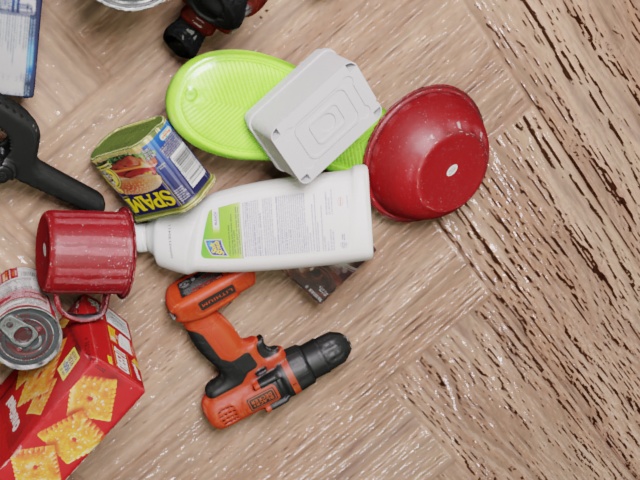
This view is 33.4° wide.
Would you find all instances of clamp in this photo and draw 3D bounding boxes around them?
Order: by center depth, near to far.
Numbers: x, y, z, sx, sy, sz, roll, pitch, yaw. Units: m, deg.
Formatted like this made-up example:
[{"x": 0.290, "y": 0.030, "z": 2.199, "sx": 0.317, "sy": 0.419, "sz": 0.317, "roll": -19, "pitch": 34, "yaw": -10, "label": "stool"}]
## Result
[{"x": -0.294, "y": -0.071, "z": 1.013, "sx": 0.164, "sy": 0.036, "sz": 0.210, "roll": -15, "pitch": 139, "yaw": -16, "label": "clamp"}]

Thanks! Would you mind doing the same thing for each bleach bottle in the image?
[{"x": -0.073, "y": -0.019, "z": 1.098, "sx": 0.251, "sy": 0.068, "sz": 0.102, "roll": -4, "pitch": 88, "yaw": 2, "label": "bleach bottle"}]

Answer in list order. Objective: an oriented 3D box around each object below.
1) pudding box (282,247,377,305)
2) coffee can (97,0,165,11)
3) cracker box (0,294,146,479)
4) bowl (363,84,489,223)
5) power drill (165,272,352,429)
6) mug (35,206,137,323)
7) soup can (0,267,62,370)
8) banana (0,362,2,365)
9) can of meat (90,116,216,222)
[{"x": -0.008, "y": 0.002, "z": 1.168, "sx": 0.090, "sy": 0.039, "sz": 0.113, "roll": -44, "pitch": 118, "yaw": 4, "label": "pudding box"}, {"x": -0.176, "y": -0.266, "z": 0.940, "sx": 0.102, "sy": 0.140, "sz": 0.103, "roll": -7, "pitch": 114, "yaw": -15, "label": "coffee can"}, {"x": -0.280, "y": 0.175, "z": 1.084, "sx": 0.214, "sy": 0.164, "sz": 0.072, "roll": -47, "pitch": 116, "yaw": 5, "label": "cracker box"}, {"x": 0.127, "y": -0.082, "z": 1.147, "sx": 0.161, "sy": 0.055, "sz": 0.162, "roll": -15, "pitch": 122, "yaw": -26, "label": "bowl"}, {"x": -0.073, "y": 0.105, "z": 1.181, "sx": 0.184, "sy": 0.057, "sz": 0.187, "roll": -28, "pitch": 118, "yaw": -5, "label": "power drill"}, {"x": -0.233, "y": 0.024, "z": 1.049, "sx": 0.081, "sy": 0.093, "sz": 0.117, "roll": 1, "pitch": 101, "yaw": -25, "label": "mug"}, {"x": -0.297, "y": 0.076, "z": 1.070, "sx": 0.068, "sy": 0.102, "sz": 0.068, "roll": -7, "pitch": 114, "yaw": -16, "label": "soup can"}, {"x": -0.410, "y": 0.167, "z": 1.113, "sx": 0.198, "sy": 0.037, "sz": 0.069, "roll": -46, "pitch": 136, "yaw": 6, "label": "banana"}, {"x": -0.167, "y": -0.071, "z": 1.053, "sx": 0.084, "sy": 0.102, "sz": 0.057, "roll": 54, "pitch": 49, "yaw": -26, "label": "can of meat"}]
